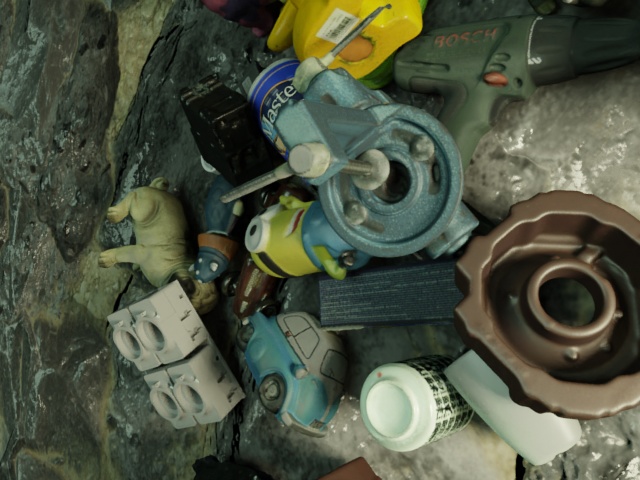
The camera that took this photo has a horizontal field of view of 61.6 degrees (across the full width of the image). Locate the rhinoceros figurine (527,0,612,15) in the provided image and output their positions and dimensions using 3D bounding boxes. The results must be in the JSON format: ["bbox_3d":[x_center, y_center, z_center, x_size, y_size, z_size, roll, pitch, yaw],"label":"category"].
[{"bbox_3d":[0.197,-0.260,0.464,0.073,0.112,0.190,-39,54,16],"label":"rhinoceros figurine"}]

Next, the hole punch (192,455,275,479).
[{"bbox_3d":[-0.110,0.349,0.687,0.142,0.092,0.116,-7,51,41],"label":"hole punch"}]

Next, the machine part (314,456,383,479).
[{"bbox_3d":[-0.028,0.318,0.535,0.201,0.201,0.087,-49,60,25],"label":"machine part"}]

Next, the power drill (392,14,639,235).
[{"bbox_3d":[0.158,-0.109,0.507,0.232,0.086,0.207,21,103,38],"label":"power drill"}]

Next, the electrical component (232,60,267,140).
[{"bbox_3d":[-0.089,-0.201,0.739,0.075,0.047,0.119,-34,67,32],"label":"electrical component"}]

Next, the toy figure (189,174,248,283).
[{"bbox_3d":[-0.135,-0.014,0.738,0.064,0.058,0.154,163,119,-68],"label":"toy figure"}]

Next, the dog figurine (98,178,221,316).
[{"bbox_3d":[-0.210,0.007,0.798,0.191,0.121,0.172,18,100,25],"label":"dog figurine"}]

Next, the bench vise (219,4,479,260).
[{"bbox_3d":[0.030,-0.076,0.423,0.129,0.240,0.223,-31,81,26],"label":"bench vise"}]

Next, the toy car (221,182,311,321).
[{"bbox_3d":[-0.071,0.019,0.699,0.089,0.053,0.202,36,107,32],"label":"toy car"}]

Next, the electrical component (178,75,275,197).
[{"bbox_3d":[-0.114,-0.122,0.669,0.058,0.134,0.115,-31,43,-16],"label":"electrical component"}]

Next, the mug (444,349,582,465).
[{"bbox_3d":[0.183,0.129,0.469,0.109,0.080,0.107,-35,70,8],"label":"mug"}]

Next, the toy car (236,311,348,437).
[{"bbox_3d":[-0.021,0.138,0.624,0.103,0.109,0.162,-39,48,5],"label":"toy car"}]

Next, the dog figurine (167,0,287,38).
[{"bbox_3d":[-0.118,-0.344,0.668,0.192,0.219,0.108,-7,84,39],"label":"dog figurine"}]

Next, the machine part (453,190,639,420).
[{"bbox_3d":[0.195,0.049,0.425,0.179,0.056,0.179,-4,66,8],"label":"machine part"}]

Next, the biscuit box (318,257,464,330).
[{"bbox_3d":[0.094,0.058,0.554,0.203,0.059,0.062,-10,78,39],"label":"biscuit box"}]

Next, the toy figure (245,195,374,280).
[{"bbox_3d":[-0.003,0.001,0.581,0.180,0.082,0.089,-4,115,33],"label":"toy figure"}]

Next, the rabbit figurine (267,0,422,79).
[{"bbox_3d":[0.016,-0.256,0.576,0.162,0.122,0.173,-44,51,53],"label":"rabbit figurine"}]
